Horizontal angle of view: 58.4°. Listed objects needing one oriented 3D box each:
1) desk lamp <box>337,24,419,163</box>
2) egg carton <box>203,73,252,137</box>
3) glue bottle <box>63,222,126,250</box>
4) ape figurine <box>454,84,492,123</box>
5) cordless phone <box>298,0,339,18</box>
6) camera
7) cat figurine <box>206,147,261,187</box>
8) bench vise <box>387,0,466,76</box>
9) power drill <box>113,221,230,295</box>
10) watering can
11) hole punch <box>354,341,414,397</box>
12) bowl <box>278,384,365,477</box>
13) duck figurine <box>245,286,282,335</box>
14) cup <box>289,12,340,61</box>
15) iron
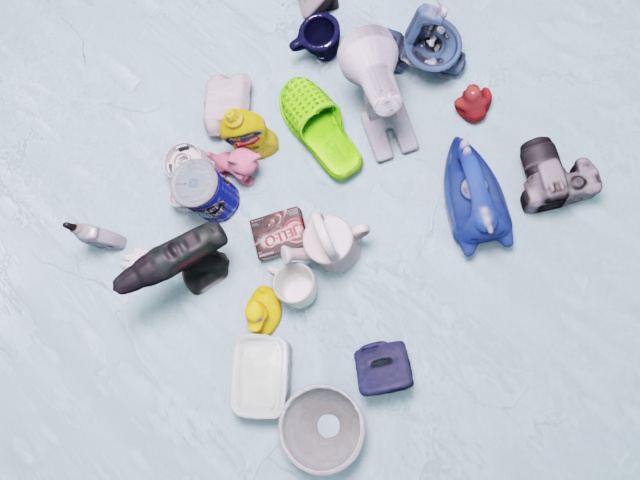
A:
[{"bbox_3d":[0.123,-0.293,1.149,0.118,0.214,0.203,-20,75,7],"label":"desk lamp"},{"bbox_3d":[-0.208,-0.305,1.294,0.107,0.069,0.150,-1,78,12],"label":"egg carton"},{"bbox_3d":[-0.495,-0.013,1.236,0.078,0.173,0.037,3,79,13],"label":"glue bottle"},{"bbox_3d":[0.314,-0.287,1.172,0.077,0.092,0.076,-2,78,11],"label":"ape figurine"},{"bbox_3d":[-0.024,-0.597,1.259,0.094,0.185,0.147,-17,75,8],"label":"cordless phone"},{"bbox_3d":[0.452,-0.135,1.106,0.143,0.101,0.137,-14,76,8],"label":"camera"},{"bbox_3d":[-0.184,-0.167,1.235,0.127,0.118,0.067,16,82,15],"label":"cat figurine"},{"bbox_3d":[0.190,-0.400,1.155,0.207,0.220,0.121,-5,77,11],"label":"bench vise"},{"bbox_3d":[-0.275,0.052,1.159,0.229,0.209,0.075,-34,73,3],"label":"power drill"},{"bbox_3d":[0.011,0.006,1.117,0.173,0.194,0.100,-42,73,1],"label":"watering can"},{"bbox_3d":[0.119,0.245,1.098,0.108,0.091,0.101,-15,75,8],"label":"hole punch"},{"bbox_3d":[0.008,0.362,1.104,0.167,0.075,0.167,-2,78,11],"label":"bowl"},{"bbox_3d":[-0.124,0.144,1.172,0.077,0.086,0.104,5,79,13],"label":"duck figurine"},{"bbox_3d":[-0.005,-0.433,1.267,0.117,0.095,0.091,-24,74,6],"label":"cup"},{"bbox_3d":[0.296,-0.107,1.111,0.118,0.141,0.258,-15,75,8],"label":"iron"}]
